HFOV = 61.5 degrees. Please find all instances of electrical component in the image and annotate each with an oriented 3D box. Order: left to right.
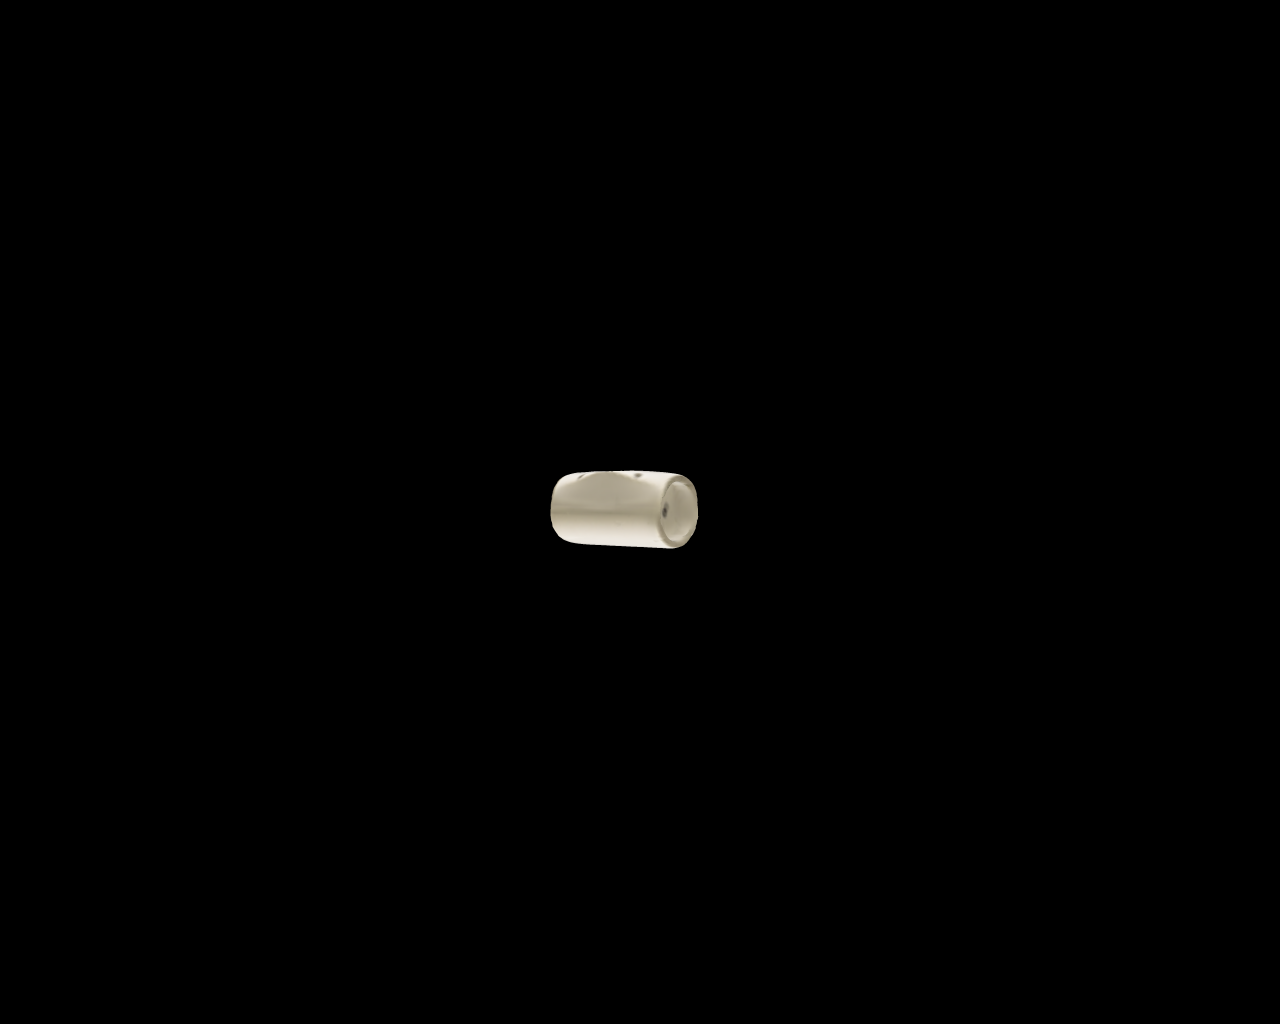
[{"bbox_3d":[0.001,-0.003,0.650,0.077,0.043,0.079,1,3,34],"label":"electrical component"}]
